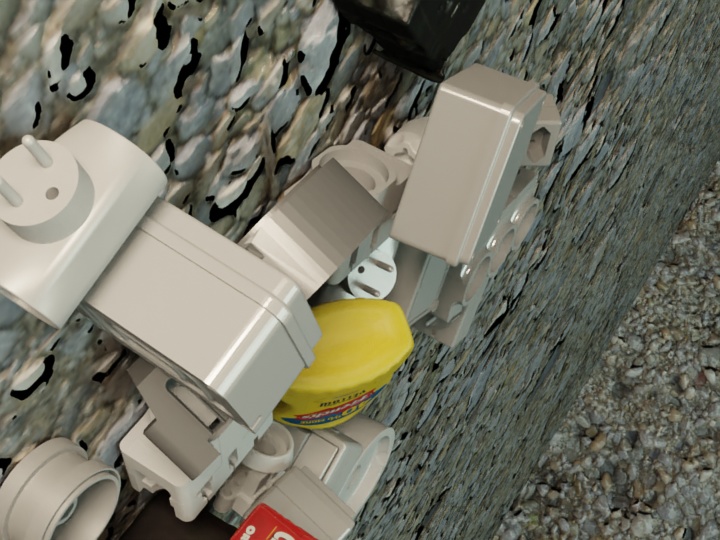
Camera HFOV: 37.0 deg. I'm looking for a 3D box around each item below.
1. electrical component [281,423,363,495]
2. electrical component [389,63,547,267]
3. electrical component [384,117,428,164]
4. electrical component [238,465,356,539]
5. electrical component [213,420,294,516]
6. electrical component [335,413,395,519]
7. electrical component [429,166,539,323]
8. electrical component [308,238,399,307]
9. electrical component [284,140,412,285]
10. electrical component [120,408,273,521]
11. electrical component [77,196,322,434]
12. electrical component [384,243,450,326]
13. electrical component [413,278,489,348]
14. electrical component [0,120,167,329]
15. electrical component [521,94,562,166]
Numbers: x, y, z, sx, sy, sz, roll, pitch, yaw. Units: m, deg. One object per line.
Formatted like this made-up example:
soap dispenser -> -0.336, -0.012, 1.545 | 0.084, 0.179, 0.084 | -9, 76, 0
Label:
electrical component -> -0.051, 0.166, 0.859 | 0.096, 0.062, 0.061 | -61, 161, -3
electrical component -> 0.072, -0.071, 0.703 | 0.109, 0.056, 0.108 | -45, 155, -65
electrical component -> 0.048, -0.092, 0.789 | 0.062, 0.043, 0.043 | -47, 156, -40
electrical component -> -0.048, 0.191, 0.780 | 0.061, 0.062, 0.096 | -42, 168, -29
electrical component -> -0.077, 0.140, 0.784 | 0.066, 0.048, 0.055 | -33, 153, -55
electrical component -> -0.023, 0.171, 0.942 | 0.108, 0.060, 0.108 | -51, 159, -29
electrical component -> 0.105, -0.031, 0.994 | 0.150, 0.062, 0.089 | -44, 154, -43
electrical component -> 0.000, 0.000, 0.749 | 0.043, 0.079, 0.077 | 29, 88, -28
electrical component -> -0.008, -0.042, 0.697 | 0.089, 0.050, 0.055 | -43, 154, -45
electrical component -> -0.098, 0.096, 0.656 | 0.089, 0.050, 0.055 | -50, 158, -32
electrical component -> -0.080, 0.015, 0.493 | 0.057, 0.113, 0.078 | -54, 160, -15
electrical component -> 0.035, -0.012, 0.839 | 0.062, 0.061, 0.096 | -31, 144, -57
electrical component -> 0.083, 0.033, 1.049 | 0.076, 0.047, 0.083 | -31, 145, -57
electrical component -> -0.122, -0.026, 0.429 | 0.077, 0.044, 0.079 | -57, 161, -15
electrical component -> 0.112, -0.126, 0.877 | 0.047, 0.083, 0.075 | 97, -11, -47
